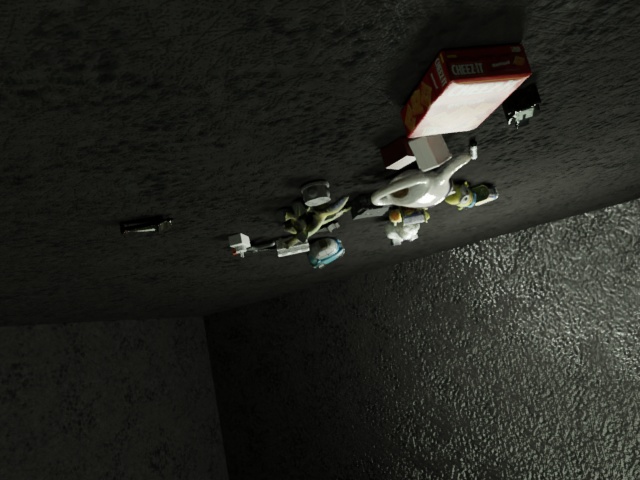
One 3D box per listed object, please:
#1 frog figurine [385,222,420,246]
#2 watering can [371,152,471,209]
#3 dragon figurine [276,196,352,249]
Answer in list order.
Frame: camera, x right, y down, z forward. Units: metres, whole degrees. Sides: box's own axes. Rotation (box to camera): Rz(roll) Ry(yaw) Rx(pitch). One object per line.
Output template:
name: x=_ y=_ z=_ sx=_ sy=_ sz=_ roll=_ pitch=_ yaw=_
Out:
frog figurine: x=0.325 y=-0.051 z=2.044 sx=0.137 sy=0.125 sz=0.157 roll=1 pitch=159 yaw=11
watering can: x=0.314 y=-0.163 z=1.487 sx=0.344 sy=0.105 sz=0.224 roll=-21 pitch=167 yaw=38
dragon figurine: x=0.005 y=-0.083 z=1.643 sx=0.406 sy=0.122 sz=0.245 roll=-21 pitch=-177 yaw=42
